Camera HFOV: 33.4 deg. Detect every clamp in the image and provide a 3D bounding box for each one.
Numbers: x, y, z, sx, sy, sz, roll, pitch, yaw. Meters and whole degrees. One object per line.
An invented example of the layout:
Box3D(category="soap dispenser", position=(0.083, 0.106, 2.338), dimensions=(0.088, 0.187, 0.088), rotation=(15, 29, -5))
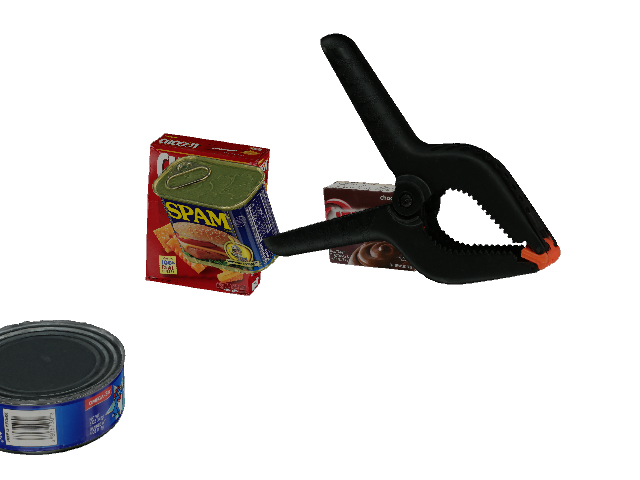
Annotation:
Box3D(category="clamp", position=(0.062, -0.040, 0.712), dimensions=(0.210, 0.165, 0.036), rotation=(19, 20, 26))

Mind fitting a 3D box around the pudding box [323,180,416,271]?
Box3D(category="pudding box", position=(0.061, -0.018, 1.194), dimensions=(0.114, 0.090, 0.039), rotation=(5, 21, 29))

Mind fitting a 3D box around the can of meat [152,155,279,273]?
Box3D(category="can of meat", position=(-0.089, -0.021, 0.950), dimensions=(0.102, 0.084, 0.057), rotation=(12, 47, 30))

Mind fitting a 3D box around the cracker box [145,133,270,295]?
Box3D(category="cracker box", position=(-0.167, -0.036, 1.557), dimensions=(0.164, 0.214, 0.072), rotation=(9, 22, 10))

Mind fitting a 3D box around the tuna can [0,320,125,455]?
Box3D(category="tuna can", position=(-0.146, 0.076, 0.562), dimensions=(0.086, 0.034, 0.086), rotation=(2, 23, -1))
